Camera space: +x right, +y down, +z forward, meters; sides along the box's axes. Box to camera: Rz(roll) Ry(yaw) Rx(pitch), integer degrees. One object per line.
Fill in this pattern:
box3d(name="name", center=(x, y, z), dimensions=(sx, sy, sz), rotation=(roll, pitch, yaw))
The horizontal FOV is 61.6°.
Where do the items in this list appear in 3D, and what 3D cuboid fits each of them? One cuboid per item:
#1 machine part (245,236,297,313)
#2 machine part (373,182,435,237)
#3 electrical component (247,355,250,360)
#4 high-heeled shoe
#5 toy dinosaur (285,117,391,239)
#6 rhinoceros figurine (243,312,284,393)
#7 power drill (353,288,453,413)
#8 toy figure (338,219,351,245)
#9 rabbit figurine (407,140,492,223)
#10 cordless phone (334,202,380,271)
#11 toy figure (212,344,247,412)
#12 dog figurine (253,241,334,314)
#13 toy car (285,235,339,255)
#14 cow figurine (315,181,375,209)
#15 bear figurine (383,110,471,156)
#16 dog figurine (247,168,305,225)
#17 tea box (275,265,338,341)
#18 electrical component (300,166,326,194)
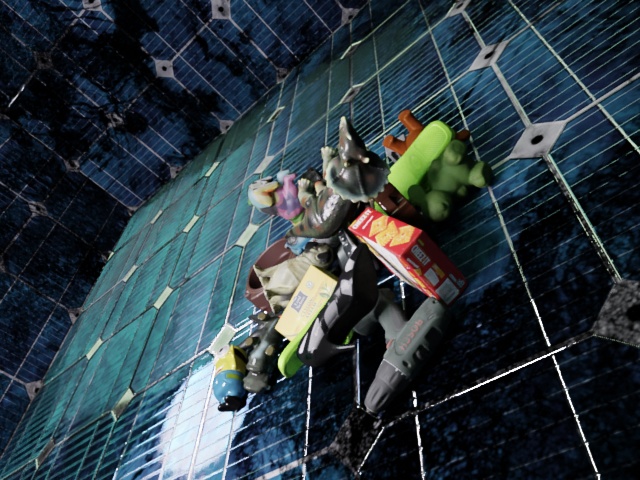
box3d(name="machine part", center=(-0.111, 0.088, 1.492), dimensions=(0.201, 0.087, 0.201), rotation=(-34, 31, 26))
box3d(name="machine part", center=(0.176, -0.064, 1.173), dimensions=(0.056, 0.179, 0.179), rotation=(-43, 27, 7))
box3d(name="electrical component", center=(-0.150, 0.296, 1.338), dimensions=(0.063, 0.021, 0.094), rotation=(-51, 27, -6))
box3d(name="high-heeled shoe", center=(0.030, 0.127, 1.051), dimensions=(0.145, 0.086, 0.249), rotation=(-15, 52, 40))
box3d(name="toy dinosaur", center=(0.024, -0.081, 1.172), dimensions=(0.192, 0.131, 0.404), rotation=(-93, 26, -49))
box3d(name="rhinoceros figurine", center=(-0.129, 0.260, 1.253), dimensions=(0.073, 0.112, 0.190), rotation=(12, 59, 12))
box3d(name="power drill", center=(0.127, 0.185, 1.009), dimensions=(0.232, 0.086, 0.207), rotation=(-49, 22, -1))
box3d(name="toy figure", center=(0.059, -0.036, 1.435), dimensions=(0.155, 0.064, 0.057), rotation=(-109, 39, -57))
box3d(name="rabbit figurine", center=(0.259, -0.110, 1.159), dimensions=(0.159, 0.121, 0.170), rotation=(-16, 37, 58))
box3d(name="cordless phone", center=(0.086, -0.025, 1.237), dimensions=(0.089, 0.184, 0.147), rotation=(-5, 29, -9))
box3d(name="toy figure", center=(-0.221, 0.339, 1.325), dimensions=(0.082, 0.089, 0.180), rotation=(-28, 39, 9))
box3d(name="dog figurine", center=(-0.049, 0.093, 1.324), dimensions=(0.191, 0.172, 0.121), rotation=(-23, 70, -7))
box3d(name="toy car", center=(-0.003, -0.004, 1.369), dimensions=(0.161, 0.109, 0.103), rotation=(-44, 70, 26))
box3d(name="cow figurine", center=(0.086, -0.115, 1.418), dimensions=(0.195, 0.085, 0.127), rotation=(-10, 37, 7))
box3d(name="bear figurine", center=(0.266, -0.247, 1.335), dimensions=(0.120, 0.132, 0.196), rotation=(-58, 21, -1))
box3d(name="dog figurine", center=(-0.093, -0.083, 1.547), dimensions=(0.191, 0.219, 0.109), rotation=(-26, 20, -15))
box3d(name="tea box", center=(-0.012, 0.152, 1.194), dimensions=(0.098, 0.068, 0.169), rotation=(31, 96, 27))
box3d(name="electrical component", center=(0.006, -0.154, 1.610), dimensions=(0.058, 0.114, 0.134), rotation=(-48, 26, 10))
